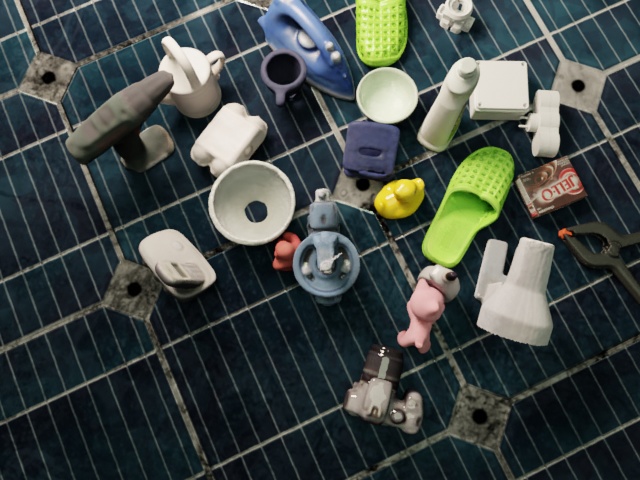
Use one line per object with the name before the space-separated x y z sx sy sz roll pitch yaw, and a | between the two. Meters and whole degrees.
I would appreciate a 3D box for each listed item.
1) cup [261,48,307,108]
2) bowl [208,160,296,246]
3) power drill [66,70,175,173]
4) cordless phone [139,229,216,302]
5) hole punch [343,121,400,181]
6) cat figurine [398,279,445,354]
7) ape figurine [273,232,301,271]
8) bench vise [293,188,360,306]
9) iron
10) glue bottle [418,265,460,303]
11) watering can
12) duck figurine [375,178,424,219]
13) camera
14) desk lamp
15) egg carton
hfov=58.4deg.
cup | -0.070 -0.311 1.155 0.091 0.095 0.118 4 79 2
bowl | -0.128 -0.065 1.118 0.167 0.075 0.167 0 79 1
power drill | -0.351 -0.211 1.082 0.230 0.208 0.075 -36 80 -6
cordless phone | -0.273 0.039 1.043 0.094 0.185 0.147 -44 81 -7
hole punch | 0.102 -0.174 1.127 0.108 0.091 0.101 8 79 3
cat figurine | 0.191 0.141 1.050 0.067 0.118 0.128 14 79 4
ape figurine | -0.062 0.023 1.090 0.076 0.092 0.078 40 82 8
bench vise | -0.002 0.008 1.027 0.121 0.220 0.207 -21 79 -3
iron | -0.014 -0.401 1.149 0.119 0.141 0.258 -41 81 -7
glue bottle | 0.223 0.073 1.035 0.078 0.173 0.037 37 82 8
watering can | -0.263 -0.315 1.108 0.101 0.194 0.173 33 81 7
duck figurine | 0.157 -0.087 1.112 0.104 0.086 0.077 -26 79 -4
camera | 0.124 0.266 1.035 0.143 0.101 0.137 15 79 4
desk lamp | 0.343 0.084 1.010 0.118 0.213 0.203 14 79 4
egg carton | -0.180 -0.197 1.147 0.107 0.069 0.150 34 81 7
